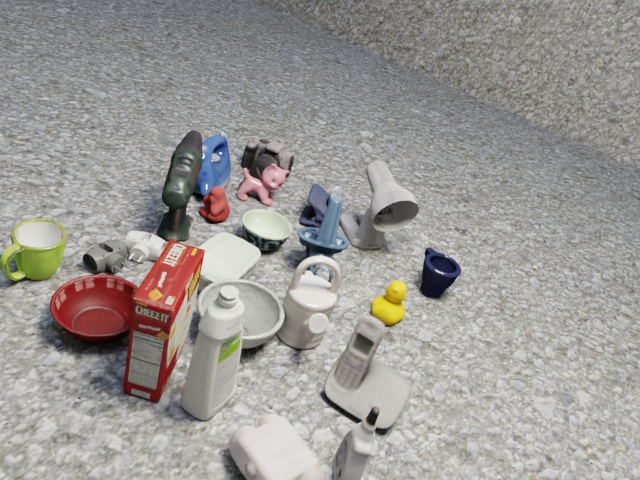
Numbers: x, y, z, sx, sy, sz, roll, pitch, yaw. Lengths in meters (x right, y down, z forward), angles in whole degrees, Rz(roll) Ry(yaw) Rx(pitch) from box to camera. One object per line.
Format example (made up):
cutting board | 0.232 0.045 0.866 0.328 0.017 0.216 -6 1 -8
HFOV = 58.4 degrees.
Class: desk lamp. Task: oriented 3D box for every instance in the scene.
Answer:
desk lamp | 0.144 -0.079 1.454 0.118 0.213 0.202 0 38 -26

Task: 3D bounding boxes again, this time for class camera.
camera | -0.159 -0.229 1.629 0.143 0.101 0.137 23 34 8

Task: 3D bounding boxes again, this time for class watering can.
watering can | -0.014 0.117 1.113 0.101 0.194 0.172 -6 40 -32

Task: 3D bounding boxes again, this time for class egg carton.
egg carton | -0.070 0.340 0.877 0.107 0.069 0.150 -15 45 -40

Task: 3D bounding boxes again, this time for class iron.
iron | -0.288 -0.219 1.516 0.118 0.141 0.258 20 33 3

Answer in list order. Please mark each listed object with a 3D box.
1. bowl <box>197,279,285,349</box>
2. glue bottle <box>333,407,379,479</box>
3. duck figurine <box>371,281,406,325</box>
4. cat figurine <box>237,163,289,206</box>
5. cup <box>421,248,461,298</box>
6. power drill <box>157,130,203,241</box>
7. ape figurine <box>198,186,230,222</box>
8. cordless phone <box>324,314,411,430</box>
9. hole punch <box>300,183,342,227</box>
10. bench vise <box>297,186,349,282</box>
bowl | -0.155 0.154 1.101 0.167 0.075 0.167 13 34 -8
glue bottle | 0.060 0.316 0.880 0.037 0.173 0.078 14 34 -7
duck figurine | 0.161 0.132 1.274 0.077 0.086 0.105 28 34 14
cat figurine | -0.148 -0.159 1.518 0.128 0.118 0.067 9 34 -13
cup | 0.276 0.083 1.391 0.092 0.095 0.117 -1 38 -27
power drill | -0.312 -0.113 1.289 0.076 0.208 0.229 11 34 -10
ape figurine | -0.253 -0.091 1.392 0.076 0.092 0.077 11 34 -11
cordless phone | 0.098 0.230 1.012 0.147 0.185 0.094 26 34 12
hole punch | 0.009 -0.087 1.513 0.101 0.091 0.108 18 33 -1
bench vise | 0.023 0.005 1.269 0.122 0.220 0.207 2 37 -23
